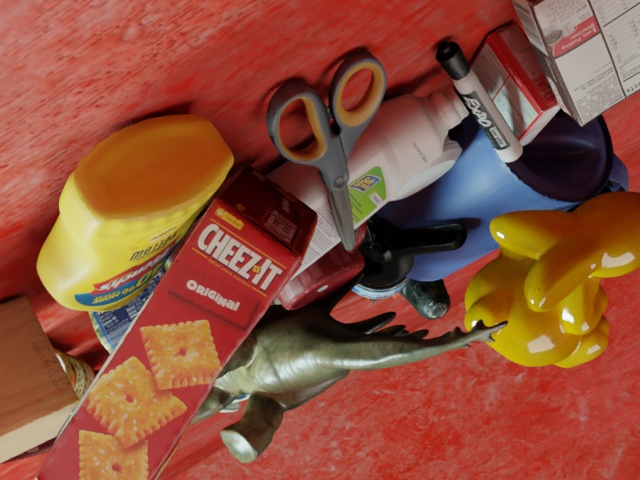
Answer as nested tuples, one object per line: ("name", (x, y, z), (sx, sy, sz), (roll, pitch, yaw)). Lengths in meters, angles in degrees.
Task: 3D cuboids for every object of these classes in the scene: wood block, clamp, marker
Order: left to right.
("wood block", (-0.282, 0.126, 0.722), (0.205, 0.090, 0.091), (-23, 166, -32))
("clamp", (0.067, 0.003, 0.989), (0.039, 0.120, 0.171), (-55, 170, -24))
("marker", (0.118, -0.102, 0.787), (0.020, 0.020, 0.121), (-33, 130, 10))

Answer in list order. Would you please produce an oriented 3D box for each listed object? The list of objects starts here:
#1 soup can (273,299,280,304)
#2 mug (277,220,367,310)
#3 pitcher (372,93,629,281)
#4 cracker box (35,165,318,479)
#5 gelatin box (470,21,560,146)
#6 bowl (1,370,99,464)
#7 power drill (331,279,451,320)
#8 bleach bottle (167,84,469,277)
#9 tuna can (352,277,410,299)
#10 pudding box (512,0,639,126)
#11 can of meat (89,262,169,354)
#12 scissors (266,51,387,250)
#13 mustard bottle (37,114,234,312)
("soup can", (-0.044, 0.076, 1.180), (0.102, 0.068, 0.068), (-34, 168, 15))
("mug", (-0.006, 0.001, 0.915), (0.117, 0.081, 0.093), (-37, 167, 30))
("pitcher", (0.156, -0.045, 0.994), (0.144, 0.149, 0.243), (-25, 171, -33))
("cracker box", (-0.088, 0.064, 0.713), (0.214, 0.072, 0.164), (-55, -176, 11))
("gelatin box", (0.149, -0.116, 0.829), (0.030, 0.073, 0.089), (-29, 168, -16))
("bowl", (-0.247, 0.168, 1.046), (0.162, 0.055, 0.162), (-20, 170, -4))
("power drill", (0.051, 0.071, 1.240), (0.187, 0.057, 0.184), (-26, -154, 1))
("bleach bottle", (0.005, -0.034, 0.827), (0.251, 0.068, 0.102), (-34, 154, 8))
("tuna can", (0.063, 0.020, 1.168), (0.086, 0.086, 0.034), (-29, 167, -9))
("pudding box", (0.193, -0.148, 0.736), (0.090, 0.039, 0.113), (-32, 126, 4))
("can of meat", (-0.133, 0.054, 0.885), (0.084, 0.057, 0.102), (-31, 169, 10))
("scissors", (0.023, -0.061, 0.738), (0.096, 0.016, 0.201), (-41, 149, 1))
("mustard bottle", (-0.124, -0.002, 0.655), (0.096, 0.058, 0.192), (-31, 171, -33))
